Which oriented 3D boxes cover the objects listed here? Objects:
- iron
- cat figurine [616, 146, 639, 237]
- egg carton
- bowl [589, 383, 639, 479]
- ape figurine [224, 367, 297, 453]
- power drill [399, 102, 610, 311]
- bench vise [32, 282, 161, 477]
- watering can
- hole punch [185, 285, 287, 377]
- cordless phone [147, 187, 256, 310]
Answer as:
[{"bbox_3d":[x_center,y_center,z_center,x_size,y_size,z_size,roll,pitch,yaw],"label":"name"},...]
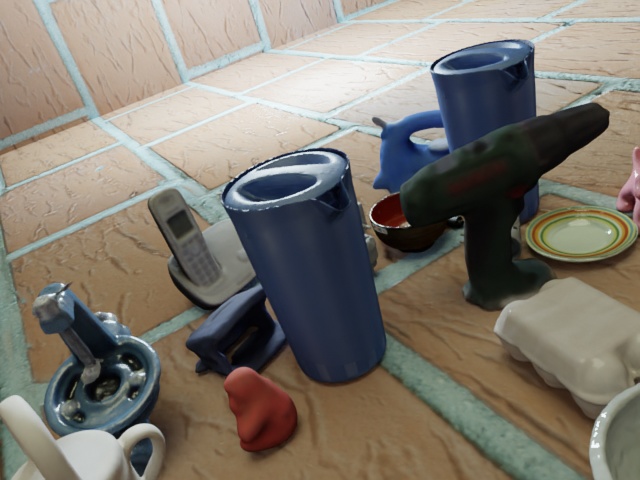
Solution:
[{"bbox_3d":[0.209,-0.154,0.937,0.257,0.142,0.119,-6,31,20],"label":"iron"},{"bbox_3d":[0.415,-0.072,0.705,0.067,0.118,0.128,-11,29,11],"label":"cat figurine"},{"bbox_3d":[0.247,0.098,0.548,0.107,0.069,0.150,-25,30,-15],"label":"egg carton"},{"bbox_3d":[0.276,0.175,0.391,0.167,0.075,0.167,-13,29,8],"label":"bowl"},{"bbox_3d":[-0.067,0.165,0.578,0.076,0.092,0.078,-7,30,18],"label":"ape figurine"},{"bbox_3d":[0.212,-0.030,0.647,0.229,0.209,0.075,-15,29,4],"label":"power drill"},{"bbox_3d":[-0.250,0.126,0.611,0.122,0.220,0.206,-32,32,-25],"label":"bench vise"},{"bbox_3d":[-0.210,0.211,0.466,0.100,0.194,0.173,0,33,29],"label":"watering can"},{"bbox_3d":[-0.108,0.106,0.704,0.100,0.091,0.109,7,37,37],"label":"hole punch"},{"bbox_3d":[-0.163,-0.007,0.834,0.093,0.185,0.148,8,37,38],"label":"cordless phone"}]
